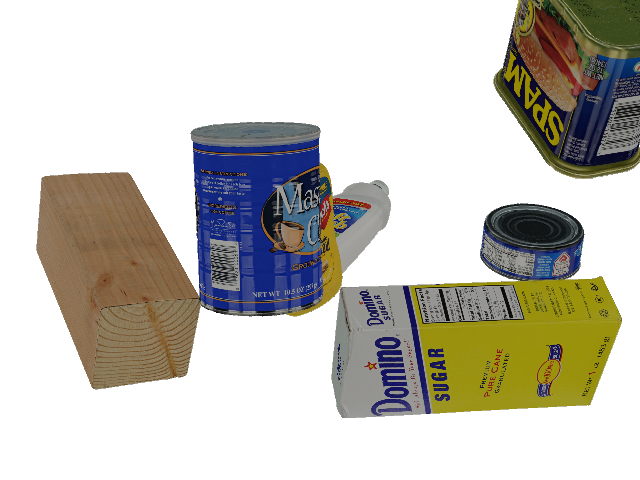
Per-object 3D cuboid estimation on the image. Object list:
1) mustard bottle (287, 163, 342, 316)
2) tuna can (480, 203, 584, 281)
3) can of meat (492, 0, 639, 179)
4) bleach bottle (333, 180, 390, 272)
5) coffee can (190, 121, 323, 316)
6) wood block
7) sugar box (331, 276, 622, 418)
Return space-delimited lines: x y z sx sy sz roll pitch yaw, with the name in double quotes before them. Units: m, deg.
"mustard bottle" -0.023 -0.026 1.096 0.058 0.191 0.096 11 29 35
"tuna can" 0.181 0.001 0.912 0.086 0.034 0.086 1 28 -1
"can of meat" 0.143 -0.099 0.583 0.057 0.084 0.102 -10 48 -15
"bleach bottle" 0.010 -0.011 1.325 0.103 0.068 0.250 16 36 25
"coffee can" -0.050 -0.020 0.860 0.103 0.140 0.103 -1 13 0
"wood block" -0.191 0.029 0.979 0.090 0.091 0.206 -5 36 -28
"sugar box" 0.098 0.072 0.702 0.176 0.093 0.048 -4 44 -8
